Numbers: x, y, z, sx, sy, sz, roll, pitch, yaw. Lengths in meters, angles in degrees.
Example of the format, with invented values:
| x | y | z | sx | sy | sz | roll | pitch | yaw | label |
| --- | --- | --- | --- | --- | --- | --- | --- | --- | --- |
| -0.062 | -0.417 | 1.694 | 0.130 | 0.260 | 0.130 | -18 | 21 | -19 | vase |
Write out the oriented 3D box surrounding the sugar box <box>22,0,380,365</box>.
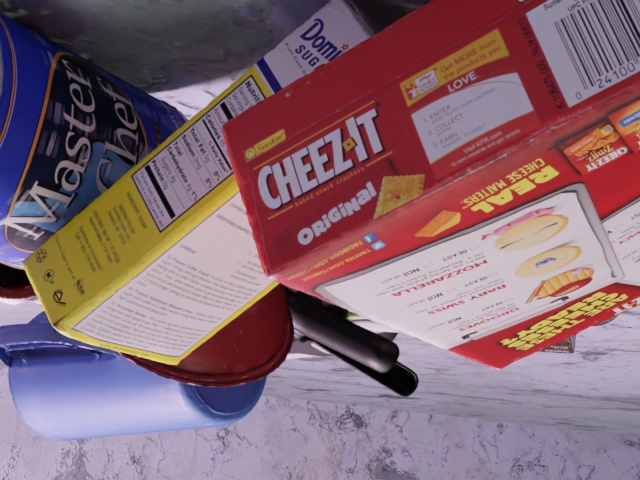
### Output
| x | y | z | sx | sy | sz | roll | pitch | yaw | label |
| --- | --- | --- | --- | --- | --- | --- | --- | --- | --- |
| -0.030 | -0.018 | 0.455 | 0.176 | 0.048 | 0.093 | -40 | 152 | 12 | sugar box |

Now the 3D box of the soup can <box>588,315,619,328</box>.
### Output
| x | y | z | sx | sy | sz | roll | pitch | yaw | label |
| --- | --- | --- | --- | --- | --- | --- | --- | --- | --- |
| 0.166 | 0.034 | 0.770 | 0.068 | 0.068 | 0.102 | 10 | 167 | -19 | soup can |

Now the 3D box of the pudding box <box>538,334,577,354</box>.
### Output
| x | y | z | sx | sy | sz | roll | pitch | yaw | label |
| --- | --- | --- | --- | --- | --- | --- | --- | --- | --- |
| 0.161 | 0.062 | 0.924 | 0.114 | 0.039 | 0.090 | -1 | 151 | 20 | pudding box |

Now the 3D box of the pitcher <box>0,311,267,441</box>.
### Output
| x | y | z | sx | sy | sz | roll | pitch | yaw | label |
| --- | --- | --- | --- | --- | --- | --- | --- | --- | --- |
| -0.173 | 0.113 | 0.967 | 0.243 | 0.145 | 0.149 | -10 | -166 | 42 | pitcher |

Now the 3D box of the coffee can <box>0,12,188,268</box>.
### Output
| x | y | z | sx | sy | sz | roll | pitch | yaw | label |
| --- | --- | --- | --- | --- | --- | --- | --- | --- | --- |
| -0.133 | -0.040 | 0.479 | 0.103 | 0.103 | 0.140 | -2 | 166 | 30 | coffee can |

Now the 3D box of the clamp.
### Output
| x | y | z | sx | sy | sz | roll | pitch | yaw | label |
| --- | --- | --- | --- | --- | --- | --- | --- | --- | --- |
| -0.009 | 0.069 | 0.892 | 0.210 | 0.036 | 0.164 | 27 | 170 | 24 | clamp |

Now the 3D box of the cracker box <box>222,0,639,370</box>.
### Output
| x | y | z | sx | sy | sz | roll | pitch | yaw | label |
| --- | --- | --- | --- | --- | --- | --- | --- | --- | --- |
| 0.091 | -0.024 | 0.413 | 0.164 | 0.072 | 0.213 | -28 | 154 | 21 | cracker box |

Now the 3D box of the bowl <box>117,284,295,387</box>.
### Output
| x | y | z | sx | sy | sz | roll | pitch | yaw | label |
| --- | --- | --- | --- | --- | --- | --- | --- | --- | --- |
| -0.087 | 0.030 | 0.772 | 0.162 | 0.162 | 0.055 | 10 | 126 | -19 | bowl |

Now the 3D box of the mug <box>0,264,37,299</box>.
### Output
| x | y | z | sx | sy | sz | roll | pitch | yaw | label |
| --- | --- | --- | --- | --- | --- | --- | --- | --- | --- |
| -0.224 | -0.010 | 0.684 | 0.117 | 0.093 | 0.082 | 2 | 179 | -42 | mug |
